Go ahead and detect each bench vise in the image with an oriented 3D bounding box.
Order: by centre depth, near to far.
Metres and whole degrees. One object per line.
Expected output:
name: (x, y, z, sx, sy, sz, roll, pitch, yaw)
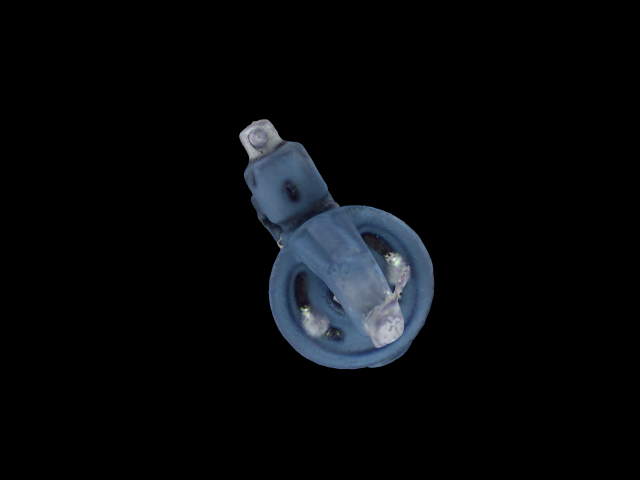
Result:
bench vise: (-0.004, 0.010, 0.399, 0.207, 0.219, 0.121, 40, 87, 3)
